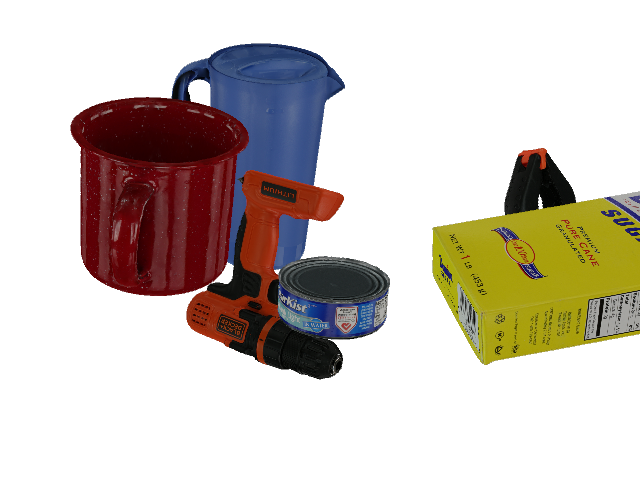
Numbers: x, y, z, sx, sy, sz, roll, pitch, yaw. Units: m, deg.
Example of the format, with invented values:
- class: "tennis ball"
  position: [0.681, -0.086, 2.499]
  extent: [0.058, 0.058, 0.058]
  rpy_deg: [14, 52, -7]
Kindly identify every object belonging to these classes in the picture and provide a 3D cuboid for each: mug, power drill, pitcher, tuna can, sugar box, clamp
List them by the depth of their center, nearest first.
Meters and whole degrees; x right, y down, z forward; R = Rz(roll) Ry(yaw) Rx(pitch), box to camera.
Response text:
- class: "mug"
  position: [-0.089, -0.018, 0.568]
  extent: [0.093, 0.081, 0.117]
  rpy_deg: [7, 28, 0]
- class: "sugar box"
  position: [0.164, 0.016, 0.639]
  extent: [0.176, 0.048, 0.093]
  rpy_deg: [-12, 36, -7]
- class: "tuna can"
  position: [0.009, 0.043, 0.820]
  extent: [0.086, 0.034, 0.086]
  rpy_deg: [3, 21, -1]
- class: "clamp"
  position: [0.198, 0.006, 0.961]
  extent: [0.120, 0.171, 0.039]
  rpy_deg: [-25, 9, -40]
- class: "power drill"
  position: [-0.039, 0.033, 1.080]
  extent: [0.185, 0.188, 0.057]
  rpy_deg: [18, 2, 28]
- class: "pitcher"
  position: [-0.074, -0.093, 1.208]
  extent: [0.144, 0.243, 0.149]
  rpy_deg: [-21, 38, -40]
